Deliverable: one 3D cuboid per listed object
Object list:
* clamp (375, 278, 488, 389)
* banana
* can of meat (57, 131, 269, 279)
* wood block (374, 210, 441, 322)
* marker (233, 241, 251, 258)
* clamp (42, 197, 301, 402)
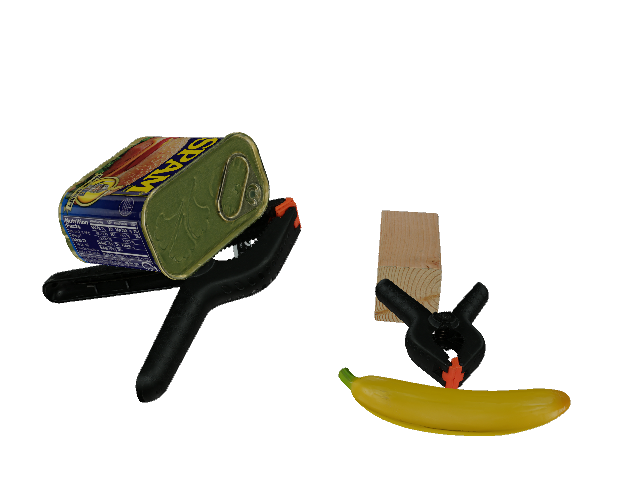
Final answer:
[{"bbox_3d":[0.131,0.088,1.080,0.120,0.039,0.171,-7,34,-9],"label":"clamp"},{"bbox_3d":[0.112,0.133,0.883,0.198,0.037,0.069,8,31,2],"label":"banana"},{"bbox_3d":[-0.095,-0.024,0.645,0.084,0.057,0.101,5,34,39],"label":"can of meat"},{"bbox_3d":[0.130,0.036,1.587,0.091,0.090,0.206,4,24,3],"label":"wood block"},{"bbox_3d":[-0.080,-0.012,1.050,0.020,0.121,0.020,-7,16,2],"label":"marker"},{"bbox_3d":[-0.108,0.025,0.850,0.165,0.036,0.209,30,56,36],"label":"clamp"}]
